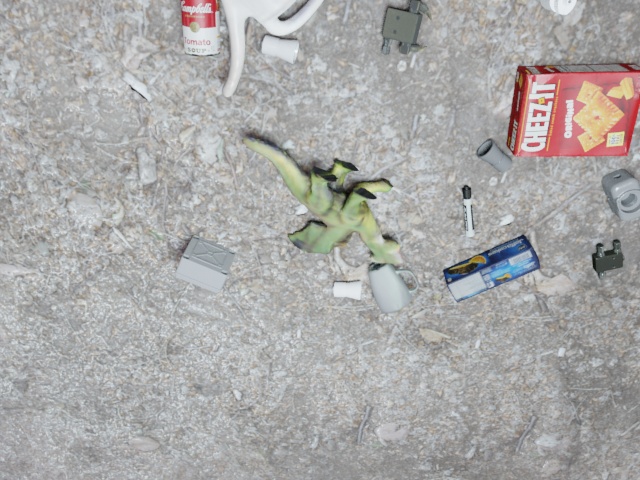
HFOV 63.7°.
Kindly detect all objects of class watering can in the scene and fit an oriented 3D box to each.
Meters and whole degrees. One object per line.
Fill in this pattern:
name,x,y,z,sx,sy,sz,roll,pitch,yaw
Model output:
watering can,-0.113,-0.424,0.863,0.221,0.346,0.106,35,10,-38

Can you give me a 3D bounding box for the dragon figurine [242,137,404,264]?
dragon figurine,0.003,-0.055,1.095,0.410,0.237,0.125,22,36,-5
